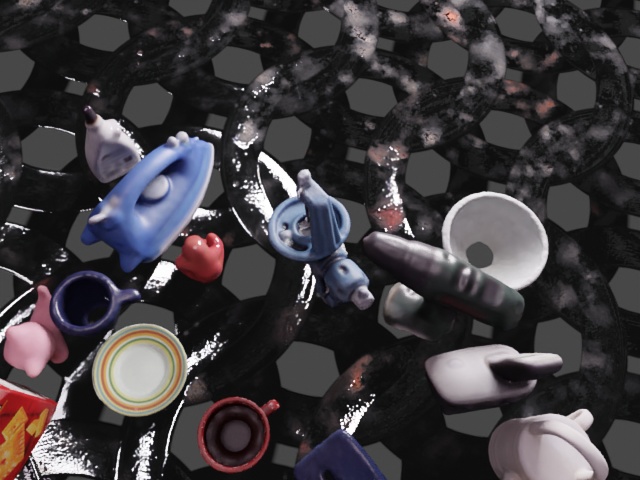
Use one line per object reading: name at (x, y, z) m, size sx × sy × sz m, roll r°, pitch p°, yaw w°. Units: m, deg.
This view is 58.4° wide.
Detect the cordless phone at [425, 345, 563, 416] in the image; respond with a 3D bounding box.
cordless phone at (0.233, 0.180, 0.782) m, size 0.147 × 0.185 × 0.094 m, roll -11°, pitch 70°, yaw -9°

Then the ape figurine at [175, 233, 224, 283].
ape figurine at (-0.180, 0.021, 0.856) m, size 0.078 × 0.092 × 0.076 m, roll -19°, pitch 72°, yaw -12°

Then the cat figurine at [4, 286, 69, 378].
cat figurine at (-0.386, 0.125, 0.783) m, size 0.067 × 0.118 × 0.128 m, roll 6°, pitch 68°, yaw -2°

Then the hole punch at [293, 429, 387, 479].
hole punch at (0.027, 0.320, 0.759) m, size 0.101 × 0.091 × 0.108 m, roll -37°, pitch 76°, yaw -17°

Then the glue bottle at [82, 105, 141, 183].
glue bottle at (-0.326, -0.150, 0.865) m, size 0.078 × 0.173 × 0.037 m, roll -31°, pitch 74°, yaw -15°

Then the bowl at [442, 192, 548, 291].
bowl at (0.267, 0.013, 0.909) m, size 0.167 × 0.075 × 0.167 m, roll 2°, pitch 69°, yaw -4°

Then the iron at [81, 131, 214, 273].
iron at (-0.249, -0.086, 0.864) m, size 0.118 × 0.141 × 0.258 m, roll 32°, pitch 70°, yaw 8°

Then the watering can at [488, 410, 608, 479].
watering can at (0.296, 0.285, 0.742) m, size 0.101 × 0.194 × 0.173 m, roll 28°, pitch 69°, yaw 6°

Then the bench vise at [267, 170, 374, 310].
bench vise at (0.015, -0.006, 0.815) m, size 0.207 × 0.220 × 0.122 m, roll 35°, pitch 70°, yaw 9°

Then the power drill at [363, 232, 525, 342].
power drill at (0.154, 0.074, 0.803) m, size 0.229 × 0.208 × 0.076 m, roll 20°, pitch 68°, yaw 3°

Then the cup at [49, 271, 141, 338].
cup at (-0.308, 0.097, 0.813) m, size 0.118 × 0.095 × 0.091 m, roll -11°, pitch 70°, yaw -9°
